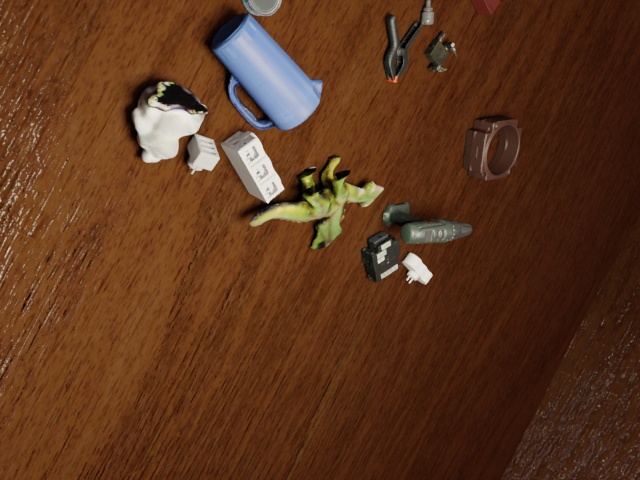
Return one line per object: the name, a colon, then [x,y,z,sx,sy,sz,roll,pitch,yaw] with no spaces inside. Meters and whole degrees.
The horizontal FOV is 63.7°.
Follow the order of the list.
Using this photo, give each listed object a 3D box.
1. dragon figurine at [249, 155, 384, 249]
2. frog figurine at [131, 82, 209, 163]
dragon figurine: [0.004,-0.068,1.350,0.415,0.124,0.237,-33,133,-23]
frog figurine: [-0.312,-0.235,1.046,0.138,0.124,0.156,-16,154,-42]
